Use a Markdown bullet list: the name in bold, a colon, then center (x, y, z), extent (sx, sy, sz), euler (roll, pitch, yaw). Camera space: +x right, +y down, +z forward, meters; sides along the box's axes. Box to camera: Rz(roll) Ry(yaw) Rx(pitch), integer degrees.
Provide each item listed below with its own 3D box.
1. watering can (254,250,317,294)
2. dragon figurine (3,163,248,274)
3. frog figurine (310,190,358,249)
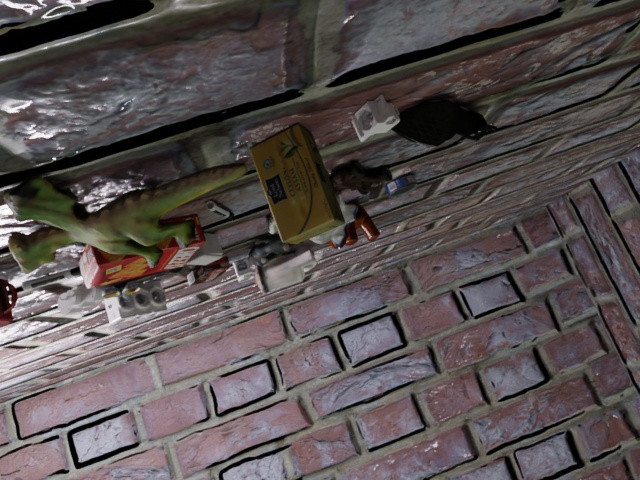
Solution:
- **watering can**: center (-0.117, 0.097, 1.736), extent (0.225, 0.105, 0.344), euler (-19, 169, -8)
- **dragon figurine**: center (-0.320, -0.042, 0.752), extent (0.405, 0.124, 0.242), euler (-30, 157, 34)
- **frog figurine**: center (0.004, -0.061, 1.213), extent (0.136, 0.125, 0.158), euler (-52, 142, 11)
